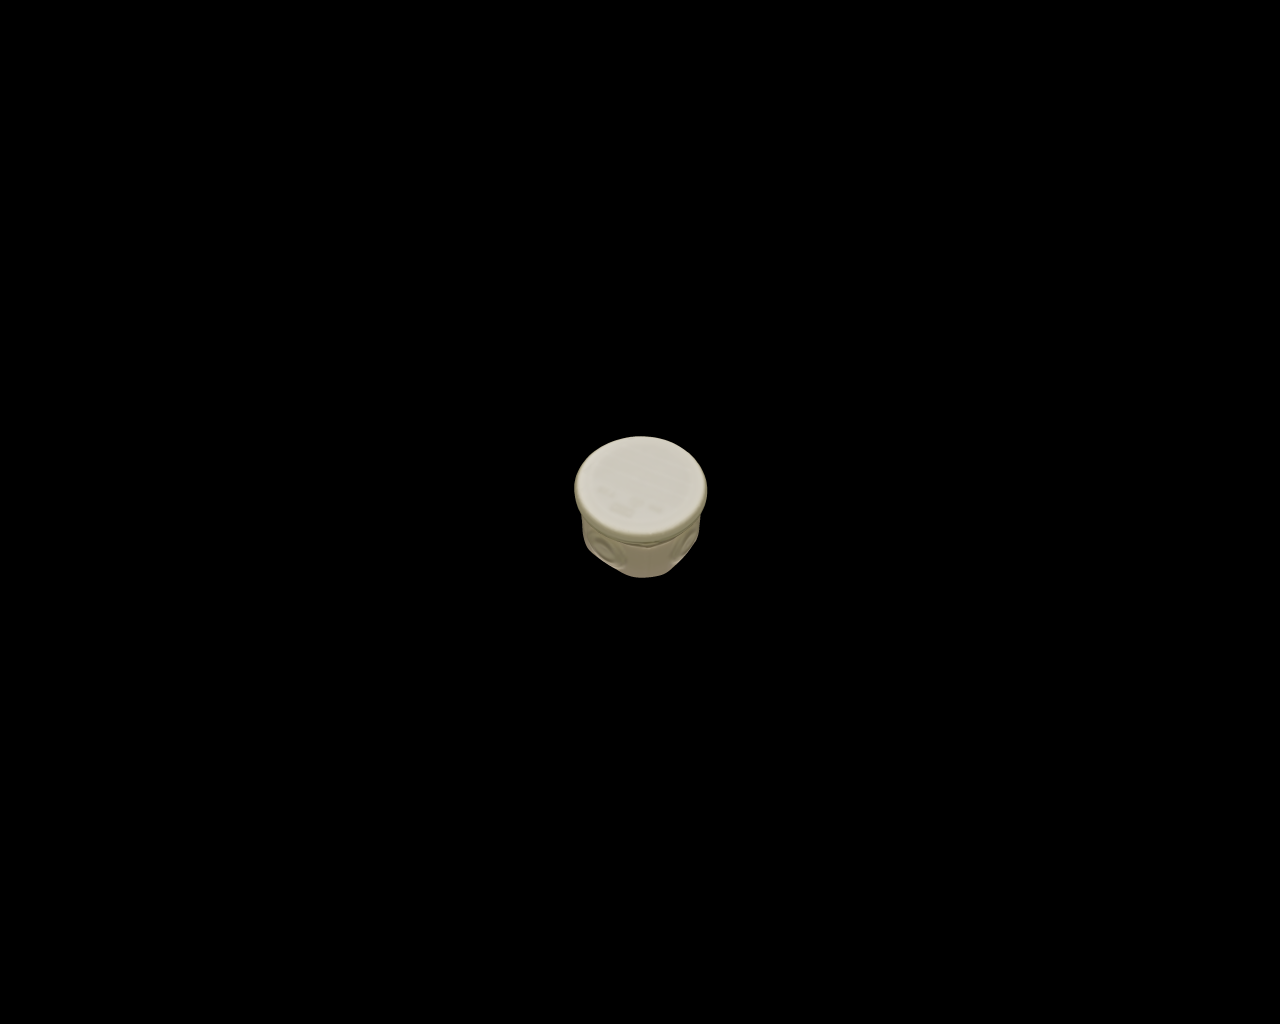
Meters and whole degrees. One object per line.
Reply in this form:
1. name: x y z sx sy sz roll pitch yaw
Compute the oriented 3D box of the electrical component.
1. electrical component: 0.001 -0.003 0.650 0.080 0.080 0.050 0 -38 0
